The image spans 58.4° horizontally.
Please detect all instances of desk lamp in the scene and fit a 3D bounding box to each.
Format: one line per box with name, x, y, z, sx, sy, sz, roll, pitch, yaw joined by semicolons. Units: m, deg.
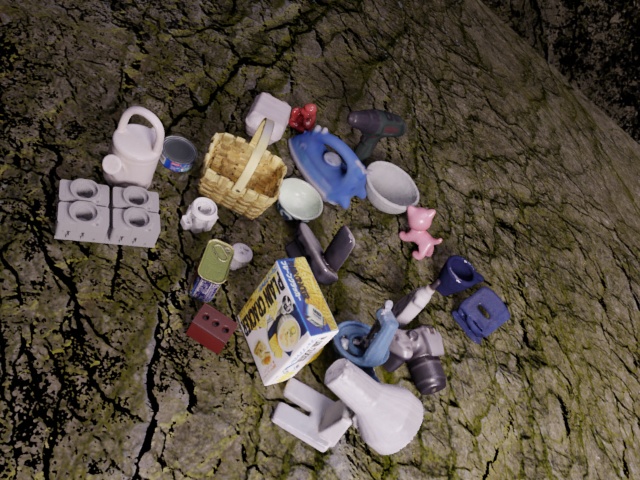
desk lamp;0.049;0.303;1.027;0.203;0.213;0.118;32;45;-6

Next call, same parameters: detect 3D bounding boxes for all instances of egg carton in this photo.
egg carton;-0.137;-0.323;1.515;0.107;0.069;0.150;25;46;-13

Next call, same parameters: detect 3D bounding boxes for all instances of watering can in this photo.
watering can;-0.375;-0.184;1.165;0.101;0.193;0.173;17;48;-19

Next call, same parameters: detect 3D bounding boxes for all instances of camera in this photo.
camera;0.217;0.261;1.247;0.144;0.100;0.136;3;54;-30

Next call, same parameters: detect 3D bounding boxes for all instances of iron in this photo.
iron;0.026;-0.211;1.477;0.258;0.141;0.119;48;45;10

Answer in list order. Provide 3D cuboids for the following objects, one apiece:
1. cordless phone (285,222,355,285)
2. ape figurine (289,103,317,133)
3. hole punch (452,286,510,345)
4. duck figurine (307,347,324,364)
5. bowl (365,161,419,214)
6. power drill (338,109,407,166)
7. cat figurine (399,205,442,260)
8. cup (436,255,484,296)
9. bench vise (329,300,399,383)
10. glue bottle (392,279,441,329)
cordless phone;0.012;0.005;1.263;0.094;0.185;0.147;-16;65;-39
ape figurine;-0.040;-0.340;1.575;0.076;0.092;0.077;4;53;-29
hole punch;0.404;0.187;1.431;0.101;0.091;0.108;-25;71;-42
duck figurine;-0.015;0.192;1.166;0.077;0.086;0.104;30;45;-8
bowl;0.181;-0.130;1.557;0.168;0.074;0.167;17;48;-20
power drill;0.120;-0.267;1.534;0.230;0.208;0.075;-16;65;-39
cat figurine;0.269;-0.030;1.502;0.067;0.117;0.127;-22;69;-41
cup;0.348;0.103;1.461;0.118;0.095;0.091;17;48;-20
bench vise;0.108;0.226;1.121;0.122;0.219;0.207;-17;66;-40
glue bottle;0.219;0.138;1.295;0.037;0.173;0.078;33;44;-4
